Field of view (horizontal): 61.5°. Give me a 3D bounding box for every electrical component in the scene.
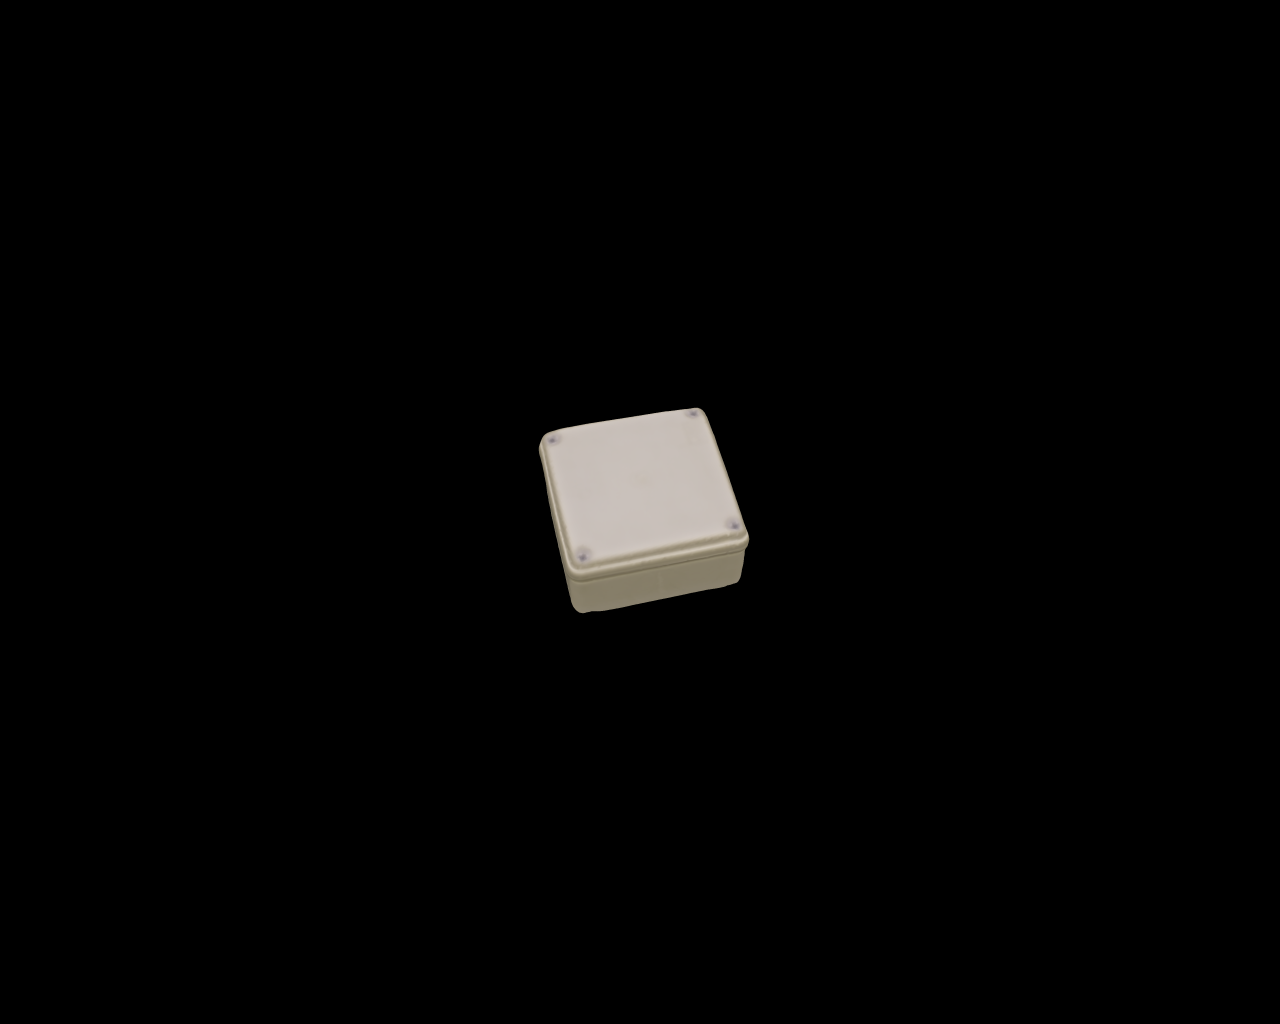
[{"bbox_3d":[0.001,-0.003,0.650,0.109,0.109,0.056,-10,-36,-7],"label":"electrical component"}]
